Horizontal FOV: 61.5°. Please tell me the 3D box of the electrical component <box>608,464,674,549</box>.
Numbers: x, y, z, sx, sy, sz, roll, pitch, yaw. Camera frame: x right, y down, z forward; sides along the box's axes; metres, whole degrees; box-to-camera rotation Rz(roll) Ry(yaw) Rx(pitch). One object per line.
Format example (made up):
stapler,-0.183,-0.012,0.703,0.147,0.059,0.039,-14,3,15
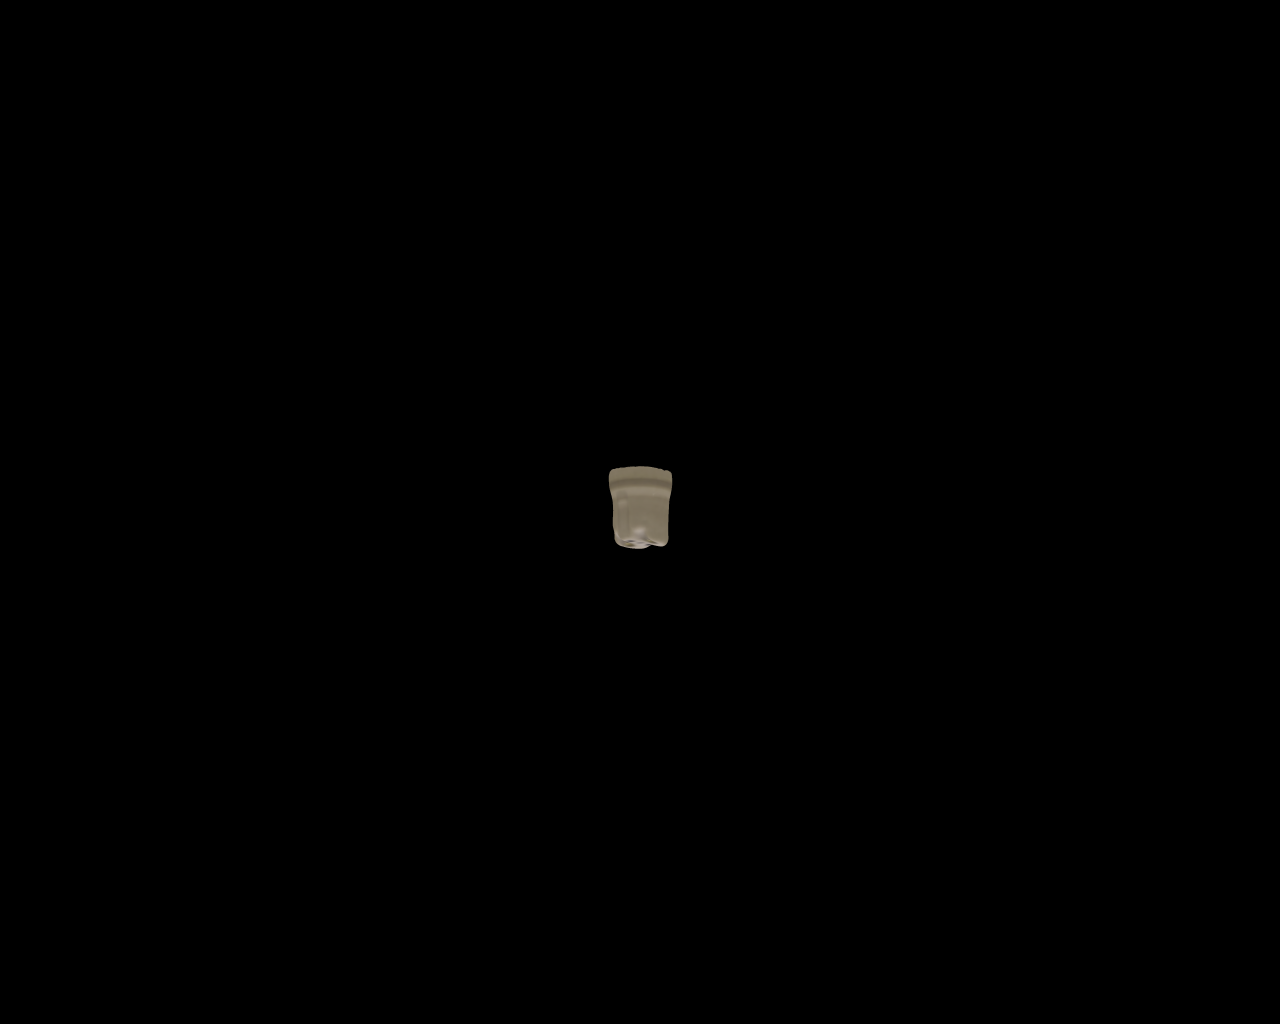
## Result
electrical component,0.001,-0.003,0.650,0.040,0.046,0.040,0,-10,0
